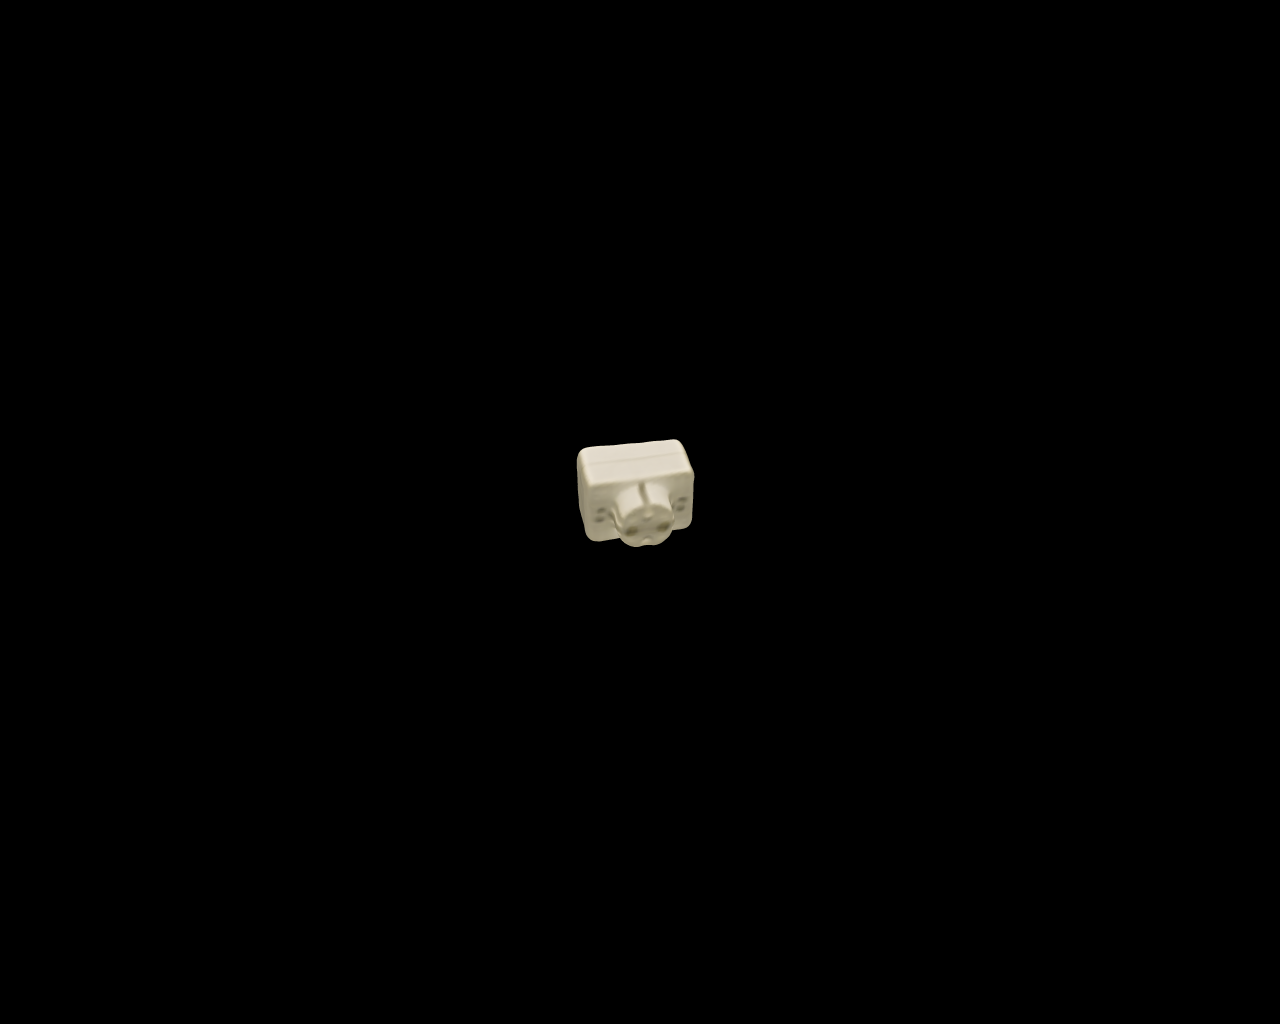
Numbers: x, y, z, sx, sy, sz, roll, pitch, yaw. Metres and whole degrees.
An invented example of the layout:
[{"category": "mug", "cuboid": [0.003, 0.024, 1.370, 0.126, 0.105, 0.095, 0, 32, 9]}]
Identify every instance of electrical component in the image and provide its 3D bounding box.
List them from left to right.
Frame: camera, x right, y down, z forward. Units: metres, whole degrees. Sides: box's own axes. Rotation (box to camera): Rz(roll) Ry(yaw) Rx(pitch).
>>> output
[{"category": "electrical component", "cuboid": [0.001, -0.003, 0.650, 0.066, 0.047, 0.077, -7, 39, -9]}]
